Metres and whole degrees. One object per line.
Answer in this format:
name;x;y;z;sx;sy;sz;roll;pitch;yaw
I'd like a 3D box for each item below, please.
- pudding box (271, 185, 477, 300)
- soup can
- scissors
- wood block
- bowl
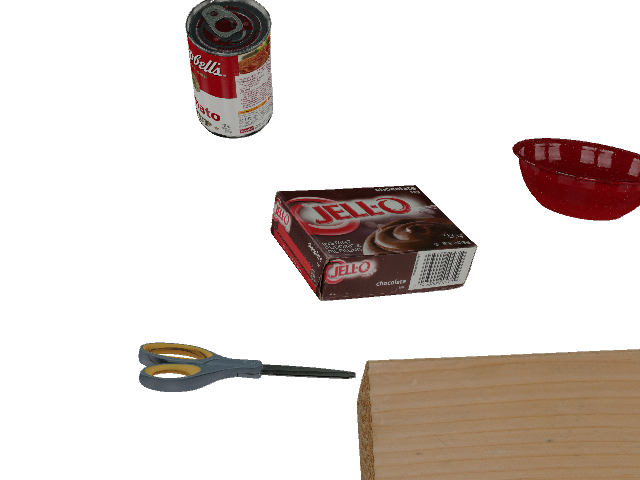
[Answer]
pudding box;0.034;-0.001;0.720;0.113;0.039;0.090;-2;31;-26
soup can;-0.073;-0.142;0.882;0.068;0.068;0.102;0;-36;-1
scissors;-0.075;0.122;0.967;0.202;0.016;0.096;8;17;12
wood block;0.126;0.112;0.552;0.206;0.091;0.090;-2;-22;-2
bowl;0.280;-0.062;1.132;0.162;0.055;0.162;6;20;-2
